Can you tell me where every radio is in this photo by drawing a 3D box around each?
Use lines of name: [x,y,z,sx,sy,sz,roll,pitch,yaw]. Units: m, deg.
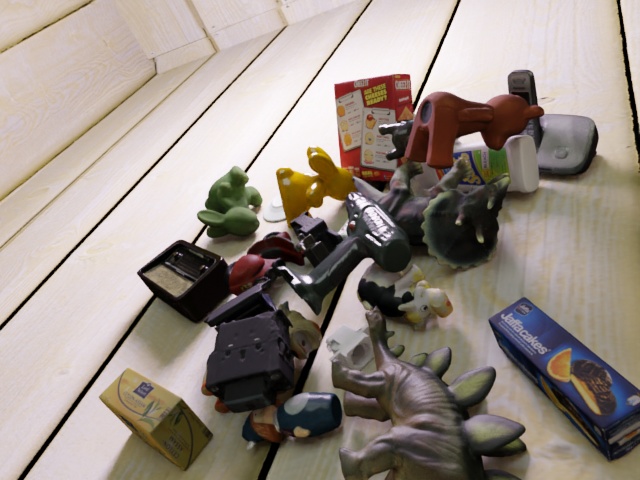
radio: [-0.282,0.078,1.139,0.131,0.073,0.230,-43,35,-22]

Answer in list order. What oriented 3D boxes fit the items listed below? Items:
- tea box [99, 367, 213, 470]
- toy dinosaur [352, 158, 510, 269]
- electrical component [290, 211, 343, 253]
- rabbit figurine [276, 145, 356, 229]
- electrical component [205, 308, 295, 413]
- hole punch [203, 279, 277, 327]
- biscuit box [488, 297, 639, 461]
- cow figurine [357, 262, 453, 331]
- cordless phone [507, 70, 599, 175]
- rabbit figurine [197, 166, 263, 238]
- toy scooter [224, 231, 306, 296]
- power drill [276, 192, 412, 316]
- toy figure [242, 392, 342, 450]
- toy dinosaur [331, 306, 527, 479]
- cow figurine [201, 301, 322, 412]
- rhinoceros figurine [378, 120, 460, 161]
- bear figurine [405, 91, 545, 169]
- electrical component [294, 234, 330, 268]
tea box: [-0.254,0.270,0.824,0.170,0.098,0.068,8,46,46]
toy dinosaur: [0.167,-0.048,0.946,0.405,0.131,0.192,2,42,48]
electrical component: [-0.002,-0.003,1.044,0.048,0.074,0.119,-36,35,-14]
rabbit figurine: [-0.005,-0.120,1.163,0.173,0.162,0.122,-7,24,-2]
electrical component: [-0.096,0.172,0.755,0.115,0.058,0.134,-19,44,14]
hole punch: [-0.127,0.140,0.940,0.142,0.092,0.116,-35,9,-3]
biscuit box: [0.281,0.149,0.621,0.063,0.059,0.203,-31,31,-4]
cow figurine: [0.123,0.086,0.823,0.098,0.068,0.167,-40,30,-10]
cordless phone: [0.397,-0.209,0.926,0.089,0.184,0.147,-37,32,-23]
rabbit figurine: [-0.208,-0.072,1.261,0.159,0.121,0.170,-25,46,-6]
toy scooter: [-0.093,0.044,1.046,0.135,0.075,0.184,4,39,39]
power drill: [0.035,0.018,0.880,0.207,0.085,0.232,-33,31,-8]
toy figure: [-0.045,0.245,0.741,0.155,0.057,0.064,-17,-5,20]
toy dinosaur: [0.124,0.233,0.585,0.199,0.104,0.472,-20,37,6]
cow figurine: [-0.087,0.177,0.846,0.195,0.085,0.127,-23,38,10]
rhinoceros figurine: [0.197,-0.207,1.031,0.112,0.073,0.190,-11,9,46]
bear figurine: [0.255,-0.180,0.887,0.196,0.131,0.120,3,16,-20]
electrical component: [-0.008,0.035,0.978,0.045,0.102,0.078,-37,8,-18]
